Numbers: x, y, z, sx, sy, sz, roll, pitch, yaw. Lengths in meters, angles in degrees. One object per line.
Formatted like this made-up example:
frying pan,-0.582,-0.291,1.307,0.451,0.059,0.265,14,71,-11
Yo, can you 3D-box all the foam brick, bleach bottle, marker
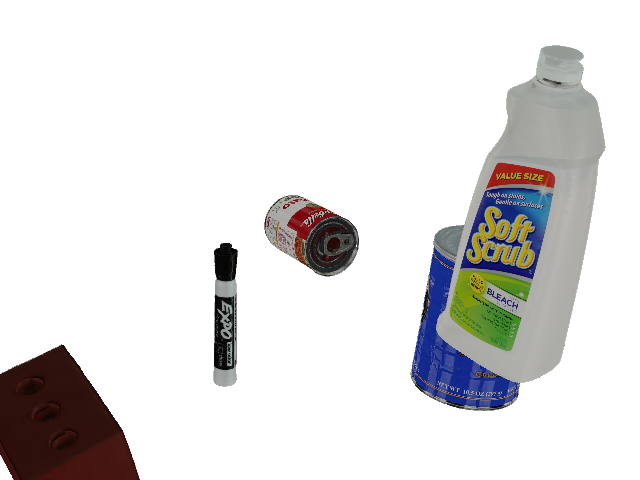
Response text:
foam brick,-0.132,0.102,0.537,0.053,0.051,0.078,-26,42,-23
bleach bottle,0.149,-0.022,0.785,0.067,0.251,0.103,-21,39,-36
marker,-0.077,0.060,0.859,0.020,0.121,0.020,2,20,-1

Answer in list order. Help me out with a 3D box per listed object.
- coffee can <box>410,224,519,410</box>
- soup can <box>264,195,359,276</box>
coffee can,0.143,0.069,0.975,0.103,0.140,0.103,7,21,-3
soup can,-0.011,-0.007,1.199,0.068,0.068,0.102,0,16,-31
